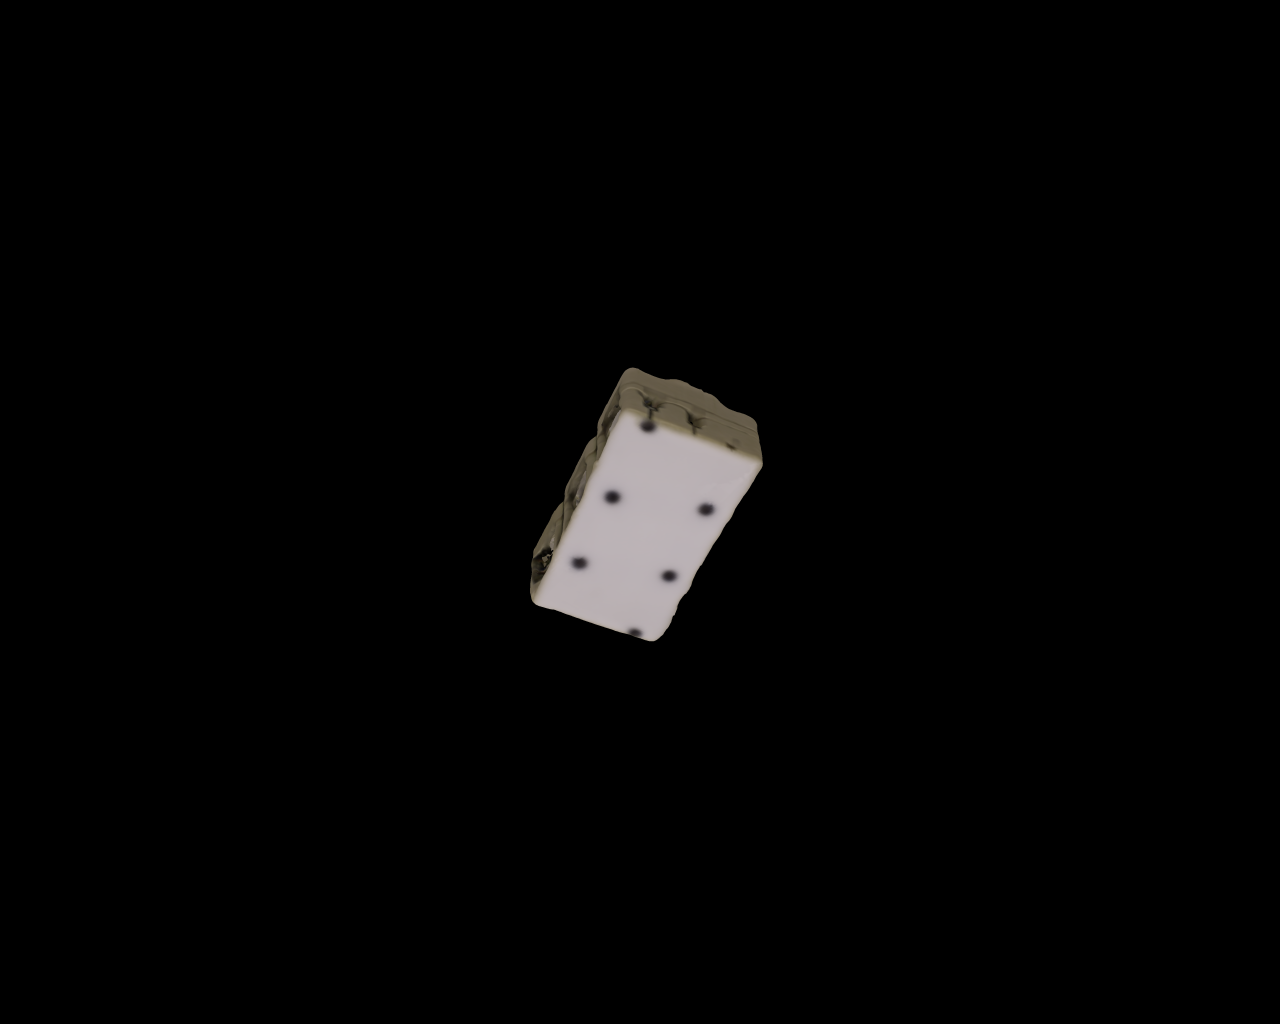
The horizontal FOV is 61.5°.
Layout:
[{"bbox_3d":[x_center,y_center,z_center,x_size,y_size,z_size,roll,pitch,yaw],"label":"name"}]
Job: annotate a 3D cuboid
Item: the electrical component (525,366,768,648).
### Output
[{"bbox_3d":[0.001,-0.003,0.650,0.089,0.150,0.062,21,32,-14],"label":"electrical component"}]
